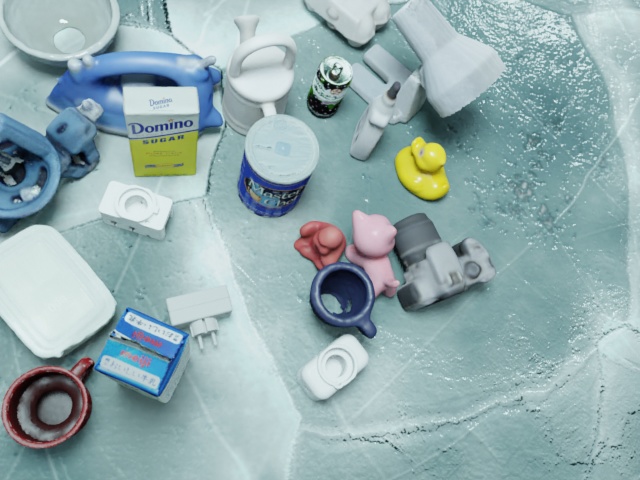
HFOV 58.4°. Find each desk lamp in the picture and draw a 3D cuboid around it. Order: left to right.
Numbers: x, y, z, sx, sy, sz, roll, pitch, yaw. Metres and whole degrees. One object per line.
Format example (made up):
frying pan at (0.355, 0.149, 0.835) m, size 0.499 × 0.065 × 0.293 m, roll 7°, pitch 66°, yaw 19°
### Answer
desk lamp at (0.159, -0.270, 0.901) m, size 0.203 × 0.213 × 0.118 m, roll 41°, pitch 68°, yaw 2°

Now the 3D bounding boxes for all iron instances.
iron at (-0.268, -0.226, 0.823) m, size 0.259 × 0.141 × 0.118 m, roll -2°, pitch 73°, yaw -14°

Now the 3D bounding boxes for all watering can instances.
watering can at (-0.093, -0.247, 0.843) m, size 0.101 × 0.194 × 0.173 m, roll -34°, pitch 83°, yaw -21°

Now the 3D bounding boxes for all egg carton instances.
egg carton at (0.046, -0.411, 0.996) m, size 0.150 × 0.069 × 0.107 m, roll 39°, pitch 68°, yaw 1°

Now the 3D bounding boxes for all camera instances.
camera at (0.179, 0.022, 0.873) m, size 0.143 × 0.100 × 0.137 m, roll -19°, pitch 78°, yaw -18°

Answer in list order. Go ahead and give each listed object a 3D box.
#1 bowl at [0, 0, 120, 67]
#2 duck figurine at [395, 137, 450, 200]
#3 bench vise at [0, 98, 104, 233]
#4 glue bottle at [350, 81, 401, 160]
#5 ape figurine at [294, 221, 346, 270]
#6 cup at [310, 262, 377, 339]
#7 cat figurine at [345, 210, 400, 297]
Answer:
bowl at (-0.385, -0.323, 0.861) m, size 0.168 × 0.074 × 0.167 m, roll 4°, pitch 72°, yaw -12°
duck figurine at (0.176, -0.120, 0.926) m, size 0.078 × 0.086 × 0.104 m, roll -36°, pitch 83°, yaw -21°
bench vise at (-0.374, -0.124, 0.722) m, size 0.121 × 0.219 × 0.207 m, roll 23°, pitch 69°, yaw -5°
glue bottle at (0.090, -0.191, 0.881) m, size 0.037 × 0.173 × 0.078 m, roll 20°, pitch 69°, yaw -6°
ape figurine at (0.008, 0.003, 0.842) m, size 0.076 × 0.092 × 0.078 m, roll -7°, pitch 74°, yaw -15°
cup at (0.032, 0.096, 0.817) m, size 0.092 × 0.095 × 0.118 m, roll -36°, pitch 84°, yaw -21°
cat figurine at (0.084, 0.018, 0.842) m, size 0.067 × 0.117 × 0.128 m, roll -16°, pitch 77°, yaw -17°
